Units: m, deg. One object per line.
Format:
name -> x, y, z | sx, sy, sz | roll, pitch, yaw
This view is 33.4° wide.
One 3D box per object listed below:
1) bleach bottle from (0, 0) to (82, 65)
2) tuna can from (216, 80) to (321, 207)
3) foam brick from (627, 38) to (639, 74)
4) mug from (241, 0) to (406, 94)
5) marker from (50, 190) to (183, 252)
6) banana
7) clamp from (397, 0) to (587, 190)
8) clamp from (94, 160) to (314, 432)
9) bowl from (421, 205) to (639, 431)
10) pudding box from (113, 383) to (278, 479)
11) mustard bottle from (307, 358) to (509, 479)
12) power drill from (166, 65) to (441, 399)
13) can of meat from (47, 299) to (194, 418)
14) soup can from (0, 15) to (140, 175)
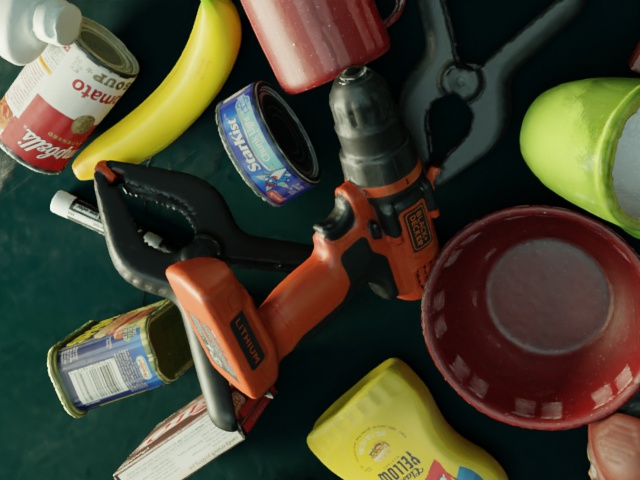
bleach bottle -> -0.280, -0.169, 0.771 | 0.251, 0.068, 0.102 | 17, 107, 24
tuna can -> -0.035, -0.068, 0.750 | 0.034, 0.086, 0.086 | -29, 95, 18
foam brick -> 0.245, -0.118, 0.682 | 0.078, 0.051, 0.053 | 27, 108, 7
mug -> 0.007, -0.156, 0.724 | 0.117, 0.093, 0.081 | -29, 103, -17
marker -> -0.153, -0.007, 0.833 | 0.121, 0.020, 0.020 | 24, 109, 8
banana -> -0.109, -0.110, 0.773 | 0.069, 0.037, 0.198 | 17, 128, -32
clamp -> 0.109, -0.114, 0.726 | 0.120, 0.039, 0.171 | 14, 113, 18
clamp -> -0.076, 0.011, 0.775 | 0.164, 0.036, 0.210 | -41, 83, -20
bowl -> 0.155, 0.048, 0.742 | 0.162, 0.055, 0.162 | 6, 108, 18
pudding box -> -0.093, 0.147, 0.818 | 0.114, 0.090, 0.039 | -38, 92, 20
mustard bottle -> 0.086, 0.186, 0.798 | 0.096, 0.058, 0.191 | -43, 91, 19
power drill -> -0.005, 0.001, 0.701 | 0.187, 0.057, 0.184 | -35, 125, -19
can of meat -> -0.143, 0.085, 0.811 | 0.084, 0.102, 0.057 | -19, 97, 16
soup can -> -0.189, -0.108, 0.791 | 0.068, 0.068, 0.102 | 44, 110, 1
